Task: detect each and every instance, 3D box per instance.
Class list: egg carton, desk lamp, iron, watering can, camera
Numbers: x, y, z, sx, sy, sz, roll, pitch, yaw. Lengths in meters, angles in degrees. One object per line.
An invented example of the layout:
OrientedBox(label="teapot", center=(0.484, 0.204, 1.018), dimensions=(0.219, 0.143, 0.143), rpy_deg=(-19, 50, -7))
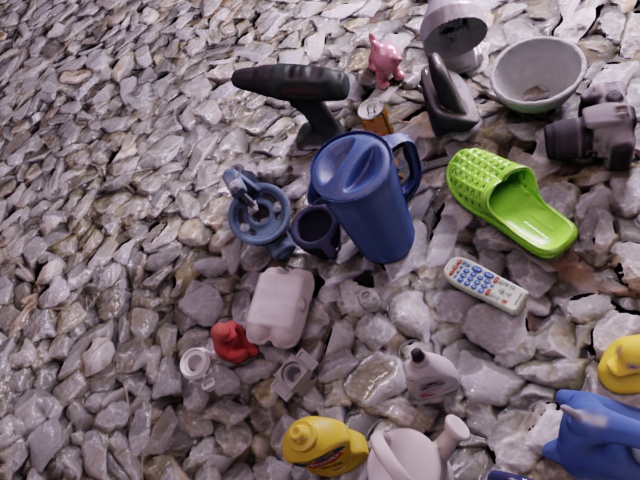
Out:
OrientedBox(label="egg carton", center=(-0.069, 0.120, 1.020), dimensions=(0.107, 0.070, 0.150), rpy_deg=(2, 62, 23))
OrientedBox(label="desk lamp", center=(0.252, -0.420, 1.114), dimensions=(0.117, 0.214, 0.203), rpy_deg=(-14, 57, 14))
OrientedBox(label="iron", center=(0.413, 0.257, 0.699), dimensions=(0.257, 0.142, 0.119), rpy_deg=(12, 67, 27))
OrientedBox(label="watering can", center=(0.119, 0.298, 0.763), dimensions=(0.100, 0.195, 0.173), rpy_deg=(28, 75, 33))
OrientedBox(label="camera", center=(0.452, -0.195, 0.970), dimensions=(0.136, 0.101, 0.143), rpy_deg=(-6, 60, 19))

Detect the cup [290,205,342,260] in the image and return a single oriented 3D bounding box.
OrientedBox(label="cup", center=(0.010, 0.004, 1.040), dimensions=(0.091, 0.095, 0.117), rpy_deg=(-34, 55, 1))

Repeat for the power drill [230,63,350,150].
OrientedBox(label="power drill", center=(-0.040, -0.272, 1.150), dimensions=(0.229, 0.209, 0.075), rpy_deg=(-1, 62, 22))

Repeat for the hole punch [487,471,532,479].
OrientedBox(label="hole punch", center=(0.263, 0.358, 0.732), dimensions=(0.108, 0.091, 0.101), rpy_deg=(8, 65, 26))

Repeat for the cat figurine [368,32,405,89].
OrientedBox(label="cat figurine", center=(0.132, -0.387, 1.203), dimensions=(0.067, 0.118, 0.127), rpy_deg=(-26, 55, 7))

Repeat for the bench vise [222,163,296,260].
OrientedBox(label="bench vise", center=(-0.143, -0.076, 1.072), dimensions=(0.121, 0.220, 0.206), rpy_deg=(-47, 55, -8))

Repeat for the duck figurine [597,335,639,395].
OrientedBox(label="duck figurine", center=(0.432, 0.160, 0.782), dimensions=(0.104, 0.086, 0.077), rpy_deg=(-32, 55, 2))

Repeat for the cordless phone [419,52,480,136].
OrientedBox(label="cordless phone", center=(0.231, -0.299, 1.070), dimensions=(0.094, 0.185, 0.147), rpy_deg=(-20, 56, 11))

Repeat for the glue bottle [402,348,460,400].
OrientedBox(label="glue bottle", center=(0.153, 0.188, 0.826), dimensions=(0.078, 0.174, 0.037), rpy_deg=(-22, 55, 9))

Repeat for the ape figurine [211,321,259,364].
OrientedBox(label="ape figurine", center=(-0.161, 0.176, 1.011), dimensions=(0.076, 0.092, 0.078), rpy_deg=(-12, 58, 16))

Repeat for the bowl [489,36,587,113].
OrientedBox(label="bowl", center=(0.403, -0.293, 1.064), dimensions=(0.167, 0.075, 0.167), rpy_deg=(-10, 58, 17))
